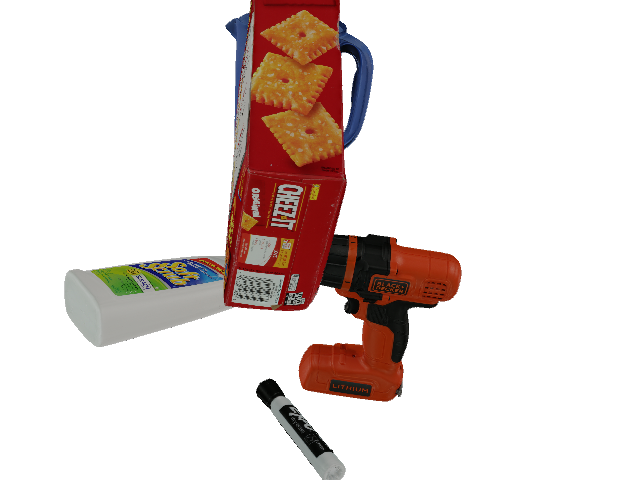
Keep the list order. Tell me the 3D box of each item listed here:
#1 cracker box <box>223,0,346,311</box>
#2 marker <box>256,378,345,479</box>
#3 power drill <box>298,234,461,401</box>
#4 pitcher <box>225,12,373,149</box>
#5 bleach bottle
[{"bbox_3d":[-0.026,-0.080,0.782,0.072,0.213,0.164,6,-36,-7],"label":"cracker box"},{"bbox_3d":[-0.018,0.144,0.821,0.020,0.020,0.121,0,26,-31],"label":"marker"},{"bbox_3d":[0.029,0.073,1.037,0.184,0.188,0.057,10,43,-3],"label":"power drill"},{"bbox_3d":[-0.035,-0.154,1.308,0.144,0.243,0.149,-7,27,-26],"label":"pitcher"},{"bbox_3d":[-0.165,0.055,1.257,0.250,0.068,0.103,-13,33,-33],"label":"bleach bottle"}]
